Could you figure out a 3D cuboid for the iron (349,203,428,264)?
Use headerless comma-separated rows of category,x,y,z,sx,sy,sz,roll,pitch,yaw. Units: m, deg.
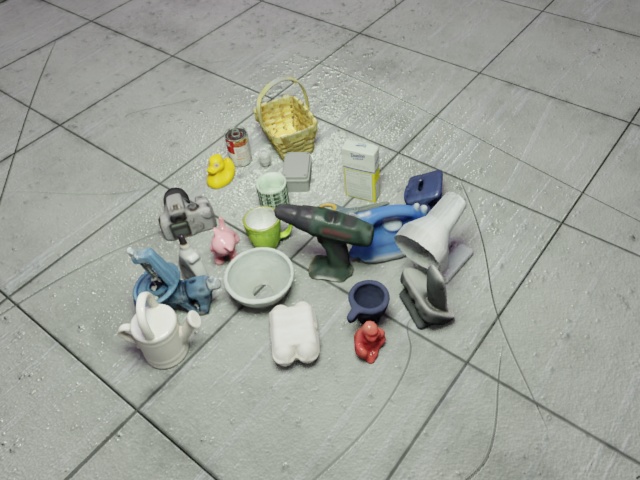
iron,0.185,-0.040,1.416,0.258,0.142,0.118,-12,49,-6

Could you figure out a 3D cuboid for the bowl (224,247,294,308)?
bowl,-0.141,0.102,1.363,0.167,0.075,0.167,-2,49,3

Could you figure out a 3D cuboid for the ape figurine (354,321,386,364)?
ape figurine,0.107,0.210,1.237,0.078,0.092,0.076,-21,50,-14

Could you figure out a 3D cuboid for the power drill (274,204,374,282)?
power drill,0.012,0.005,1.347,0.229,0.209,0.075,6,50,10

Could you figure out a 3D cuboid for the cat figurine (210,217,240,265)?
cat figurine,-0.241,-0.001,1.433,0.067,0.118,0.127,-9,49,-3

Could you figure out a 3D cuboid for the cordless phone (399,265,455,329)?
cordless phone,0.238,0.096,1.264,0.094,0.185,0.147,-22,50,-14

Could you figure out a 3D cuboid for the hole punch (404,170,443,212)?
hole punch,0.275,-0.129,1.521,0.101,0.091,0.108,6,50,10

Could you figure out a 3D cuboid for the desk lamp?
desk lamp,0.269,0.002,1.325,0.117,0.214,0.203,31,58,28

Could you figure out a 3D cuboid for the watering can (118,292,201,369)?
watering can,-0.345,0.184,1.228,0.173,0.194,0.100,-21,50,-14

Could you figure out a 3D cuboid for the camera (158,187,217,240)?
camera,-0.363,-0.088,1.531,0.143,0.101,0.136,-16,49,-10

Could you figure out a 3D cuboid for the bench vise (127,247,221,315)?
bench vise,-0.340,0.080,1.302,0.207,0.220,0.121,-16,49,-9

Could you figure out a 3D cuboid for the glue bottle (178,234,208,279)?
glue bottle,-0.309,0.047,1.360,0.078,0.173,0.037,29,57,27

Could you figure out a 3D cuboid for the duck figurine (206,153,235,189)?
duck figurine,-0.289,-0.210,1.641,0.077,0.086,0.105,19,53,20

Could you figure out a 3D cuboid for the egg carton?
egg carton,-0.056,0.207,1.268,0.107,0.069,0.150,-9,49,-3

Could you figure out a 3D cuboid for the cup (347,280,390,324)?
cup,0.102,0.159,1.280,0.091,0.095,0.118,30,58,27
